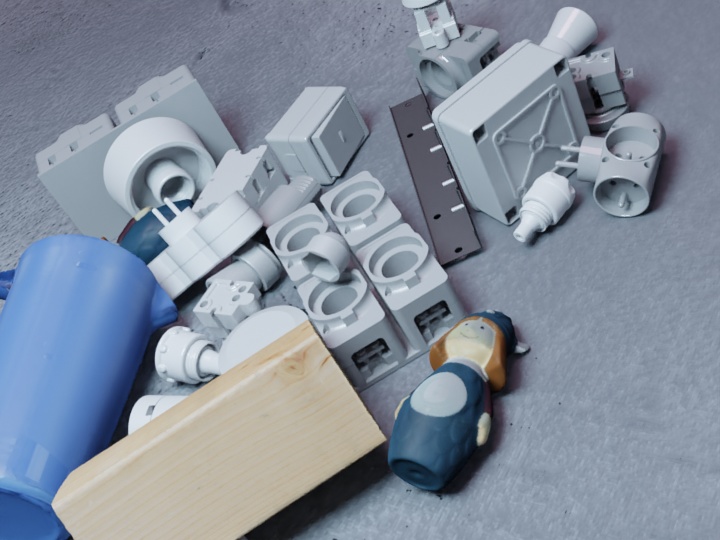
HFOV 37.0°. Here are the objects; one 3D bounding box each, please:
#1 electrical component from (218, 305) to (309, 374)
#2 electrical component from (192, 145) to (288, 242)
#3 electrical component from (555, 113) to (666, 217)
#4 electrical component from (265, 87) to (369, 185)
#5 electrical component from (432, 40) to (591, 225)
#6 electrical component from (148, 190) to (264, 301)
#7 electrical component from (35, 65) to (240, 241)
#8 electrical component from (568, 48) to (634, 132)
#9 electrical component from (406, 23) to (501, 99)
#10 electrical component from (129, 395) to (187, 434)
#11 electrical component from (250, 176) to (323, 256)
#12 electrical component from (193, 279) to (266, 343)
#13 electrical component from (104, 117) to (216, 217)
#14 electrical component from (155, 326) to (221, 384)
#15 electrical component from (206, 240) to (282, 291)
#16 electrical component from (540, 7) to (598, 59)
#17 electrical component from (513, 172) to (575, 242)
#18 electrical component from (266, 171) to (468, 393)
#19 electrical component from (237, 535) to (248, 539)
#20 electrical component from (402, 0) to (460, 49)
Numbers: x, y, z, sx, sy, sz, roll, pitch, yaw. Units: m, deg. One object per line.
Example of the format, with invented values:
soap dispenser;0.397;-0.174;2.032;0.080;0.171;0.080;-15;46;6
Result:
electrical component;-0.067;0.071;0.851;0.080;0.051;0.080;-18;39;15
electrical component;-0.112;-0.068;1.035;0.050;0.055;0.089;-3;45;31
electrical component;0.197;-0.087;0.855;0.079;0.044;0.077;10;50;19
electrical component;-0.034;-0.137;1.058;0.061;0.061;0.096;7;51;39
electrical component;0.128;-0.113;0.886;0.109;0.108;0.056;-40;41;-13
electrical component;-0.156;-0.032;0.968;0.138;0.073;0.052;-35;11;35
electrical component;-0.233;-0.121;1.135;0.186;0.105;0.060;-32;37;-2
electrical component;0.204;-0.153;0.925;0.066;0.055;0.048;-13;41;21
electrical component;0.094;-0.206;1.061;0.056;0.050;0.089;-44;39;-18
electrical component;-0.145;0.124;0.841;0.047;0.055;0.055;-6;43;23
electrical component;-0.066;-0.057;1.003;0.043;0.043;0.081;10;52;40
electrical component;-0.102;0.041;0.905;0.066;0.055;0.048;4;49;36
electrical component;-0.195;-0.092;1.079;0.108;0.108;0.060;-37;44;-9
electrical component;-0.137;0.075;0.900;0.062;0.048;0.048;9;51;31
electrical component;-0.102;0.007;0.953;0.045;0.045;0.055;20;59;45
electrical component;0.189;-0.209;1.012;0.044;0.044;0.065;17;62;44
electrical component;0.144;-0.048;0.862;0.035;0.035;0.061;18;60;44
electrical component;0.000;0.000;0.881;0.105;0.060;0.186;-31;37;-1
electrical component;-0.077;0.202;0.716;0.048;0.048;0.062;-31;30;-1
electrical component;0.069;-0.254;1.043;0.048;0.055;0.066;-18;38;12
